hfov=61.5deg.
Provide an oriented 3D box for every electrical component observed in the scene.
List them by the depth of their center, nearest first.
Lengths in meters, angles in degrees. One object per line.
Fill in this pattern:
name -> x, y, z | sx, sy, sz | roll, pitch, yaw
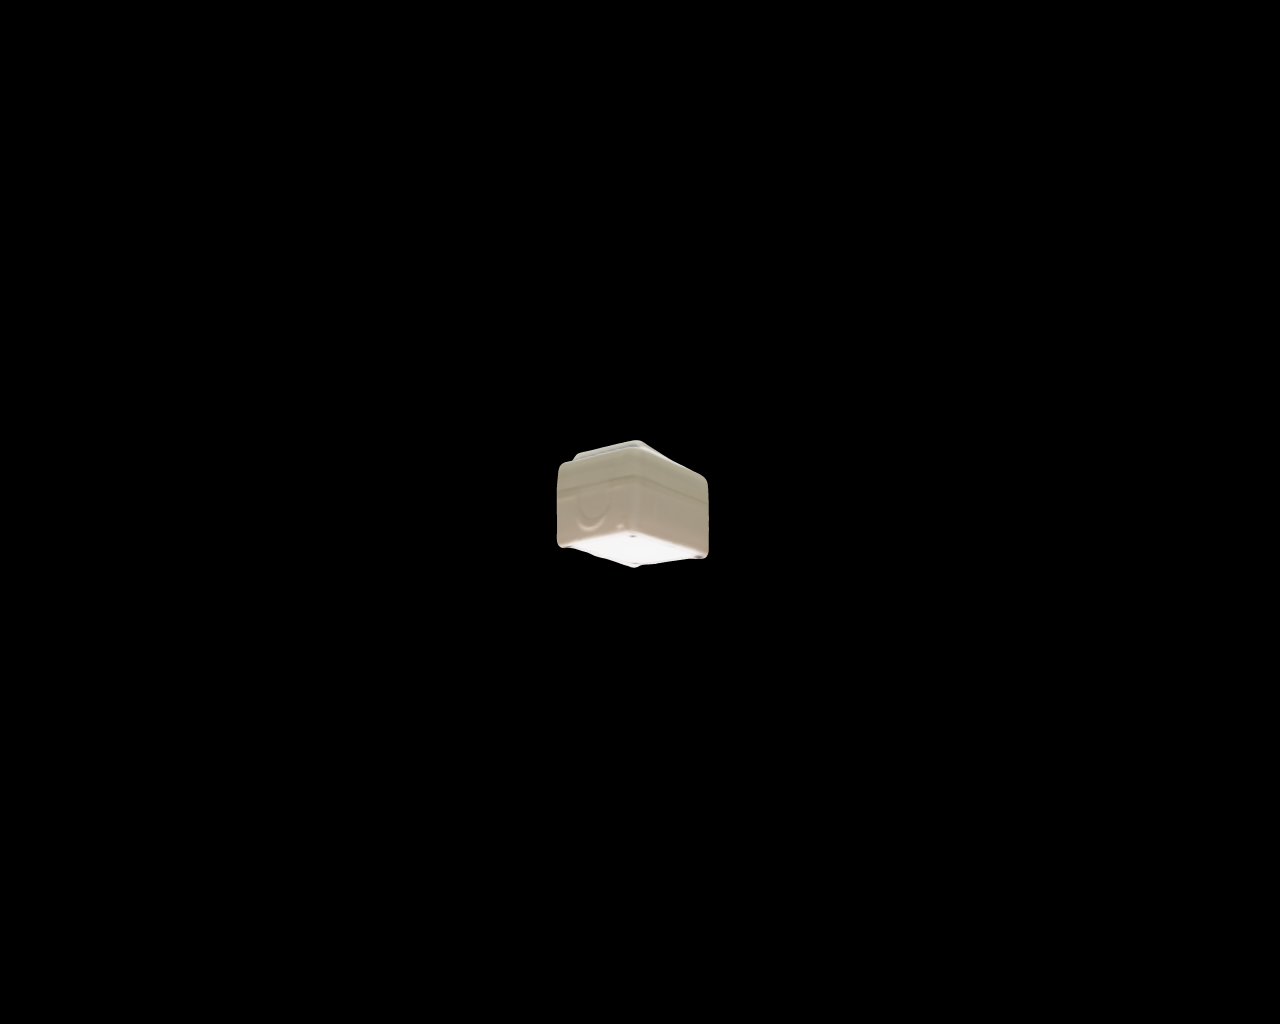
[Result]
electrical component -> 0.001, -0.003, 0.650 | 0.061, 0.061, 0.096 | -11, -19, 34
